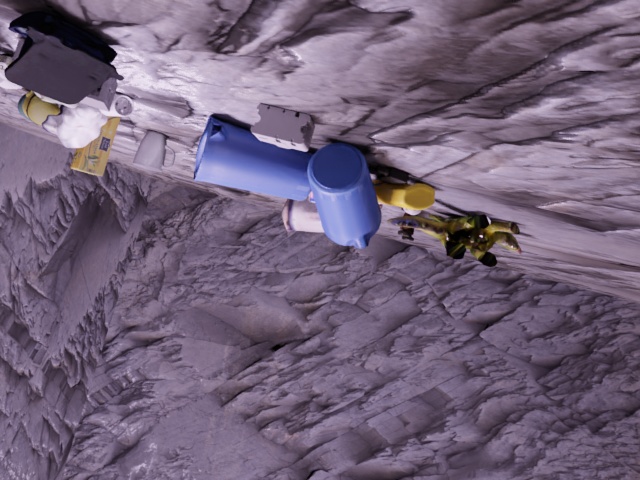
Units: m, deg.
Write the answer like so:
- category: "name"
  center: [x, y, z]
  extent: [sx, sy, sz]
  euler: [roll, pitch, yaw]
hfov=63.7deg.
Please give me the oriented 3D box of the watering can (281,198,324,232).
- category: "watering can"
  center: [0.004, -0.069, 1.373]
  extent: [0.224, 0.103, 0.349]
  euler: [0, 6, 7]

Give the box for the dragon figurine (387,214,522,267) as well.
- category: "dragon figurine"
  center: [0.352, -0.025, 1.341]
  extent: [0.410, 0.121, 0.244]
  euler: [15, 7, -7]

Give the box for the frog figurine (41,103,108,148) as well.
- category: "frog figurine"
  center: [-0.572, -0.288, 1.247]
  extent: [0.159, 0.121, 0.140]
  euler: [0, 25, 31]
